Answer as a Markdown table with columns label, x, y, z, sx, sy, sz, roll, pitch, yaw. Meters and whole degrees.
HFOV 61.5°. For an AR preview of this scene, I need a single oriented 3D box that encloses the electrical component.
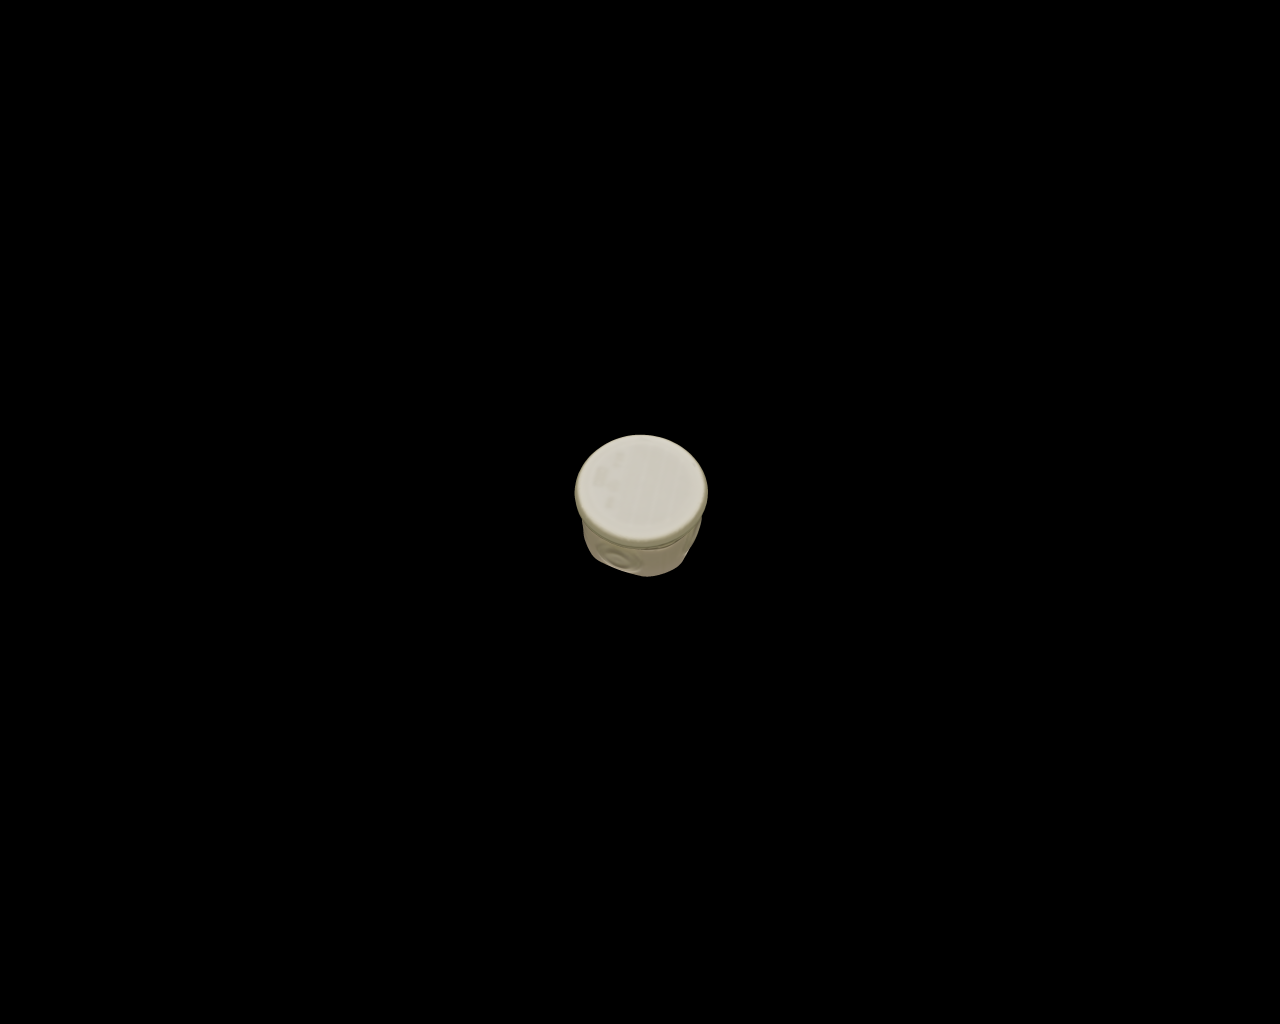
| label | x | y | z | sx | sy | sz | roll | pitch | yaw |
| --- | --- | --- | --- | --- | --- | --- | --- | --- | --- |
| electrical component | 0.001 | -0.003 | 0.650 | 0.080 | 0.080 | 0.050 | 0 | -33 | 0 |
